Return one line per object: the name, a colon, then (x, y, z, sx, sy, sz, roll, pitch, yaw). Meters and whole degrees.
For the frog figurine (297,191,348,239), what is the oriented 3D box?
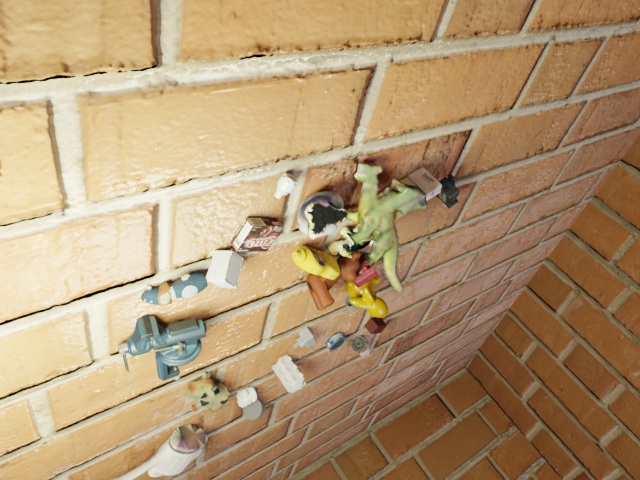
frog figurine: (0.004, -0.069, 1.377, 0.122, 0.160, 0.137, 37, -86, -4)

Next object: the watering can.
watering can: (-0.540, 0.764, 1.813, 0.347, 0.221, 0.105, 8, -146, -53)

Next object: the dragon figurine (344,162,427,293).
dragon figurine: (0.202, -0.052, 1.457, 0.242, 0.124, 0.405, -38, -66, 6)
